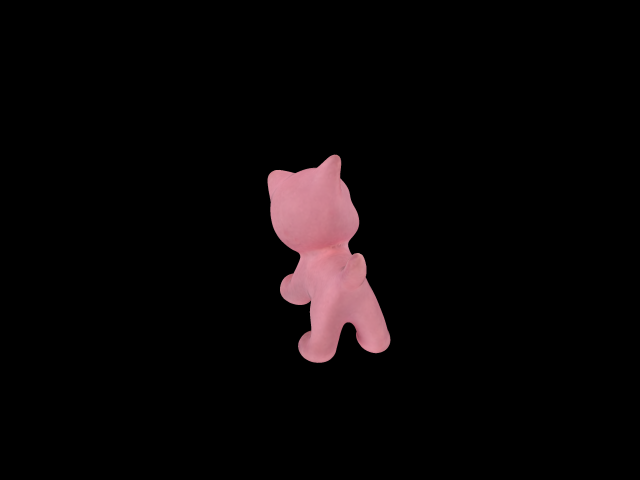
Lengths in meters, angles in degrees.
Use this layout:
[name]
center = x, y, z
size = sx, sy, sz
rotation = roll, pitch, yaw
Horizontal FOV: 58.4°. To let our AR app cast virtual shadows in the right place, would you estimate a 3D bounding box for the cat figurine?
[cat figurine]
center = 0.004, 0.001, 0.400
size = 0.067, 0.118, 0.127
rotation = -11, 35, -15
